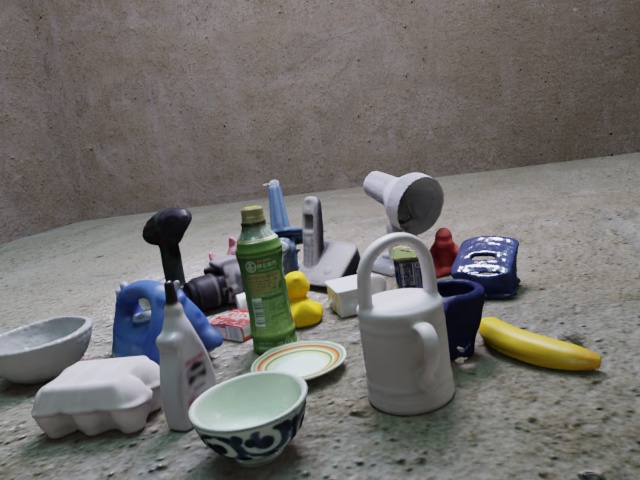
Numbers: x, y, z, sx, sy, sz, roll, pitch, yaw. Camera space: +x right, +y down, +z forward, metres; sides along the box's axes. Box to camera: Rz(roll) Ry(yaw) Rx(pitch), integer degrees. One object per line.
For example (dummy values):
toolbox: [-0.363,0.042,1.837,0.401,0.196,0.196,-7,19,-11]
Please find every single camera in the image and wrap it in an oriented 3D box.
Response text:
camera: [-0.207,0.085,1.150,0.137,0.101,0.142,-15,13,-30]

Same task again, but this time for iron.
iron: [-0.271,0.123,0.895,0.257,0.141,0.119,2,15,43]

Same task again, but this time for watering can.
watering can: [0.087,0.087,0.655,0.101,0.194,0.172,-17,13,-35]

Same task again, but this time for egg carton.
egg carton: [-0.271,0.195,0.715,0.150,0.069,0.107,-7,11,8]

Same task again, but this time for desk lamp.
desk lamp: [0.160,-0.038,1.189,0.118,0.214,0.202,-15,12,-28]

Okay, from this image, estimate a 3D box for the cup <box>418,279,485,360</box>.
cup: [0.167,0.110,0.734,0.091,0.095,0.118,-4,12,22]

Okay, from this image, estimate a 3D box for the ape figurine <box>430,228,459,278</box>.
ape figurine: [0.246,0.021,1.138,0.077,0.092,0.076,-4,12,23]

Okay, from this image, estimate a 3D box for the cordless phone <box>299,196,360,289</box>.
cordless phone: [0.011,0.004,1.168,0.094,0.185,0.147,-18,14,-38]

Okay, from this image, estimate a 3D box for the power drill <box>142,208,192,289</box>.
power drill: [-0.311,0.031,1.225,0.076,0.208,0.228,-16,13,-34]

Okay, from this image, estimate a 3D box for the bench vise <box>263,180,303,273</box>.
bench vise: [-0.077,-0.026,1.300,0.122,0.220,0.207,-13,12,-19]

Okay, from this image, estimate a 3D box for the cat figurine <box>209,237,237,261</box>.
cat figurine: [-0.194,0.048,1.286,0.127,0.118,0.067,-4,12,23]

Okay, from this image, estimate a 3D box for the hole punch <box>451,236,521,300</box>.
hole punch: [0.286,0.046,0.981,0.108,0.091,0.101,-2,13,31]

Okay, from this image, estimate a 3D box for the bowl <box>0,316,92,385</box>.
bowl: [-0.440,0.181,0.907,0.167,0.075,0.167,-8,11,2]

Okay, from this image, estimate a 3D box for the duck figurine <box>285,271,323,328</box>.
duck figurine: [-0.037,0.098,0.985,0.077,0.086,0.104,-11,11,-11]

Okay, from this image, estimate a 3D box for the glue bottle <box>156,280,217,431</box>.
glue bottle: [-0.164,0.132,0.680,0.037,0.173,0.078,-4,12,21]
